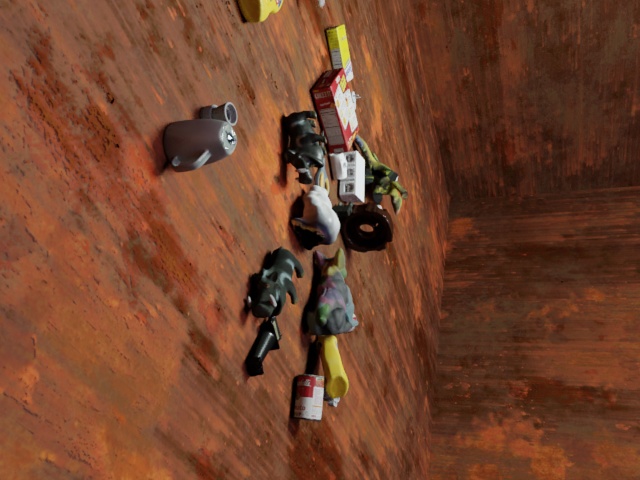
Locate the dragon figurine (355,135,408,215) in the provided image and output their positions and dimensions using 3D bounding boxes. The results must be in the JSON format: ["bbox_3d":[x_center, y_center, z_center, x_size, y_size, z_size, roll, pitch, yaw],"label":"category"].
[{"bbox_3d":[0.216,-0.262,1.949,0.405,0.122,0.247,59,10,-18],"label":"dragon figurine"}]

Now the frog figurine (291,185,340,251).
[{"bbox_3d":[0.004,-0.068,1.348,0.135,0.122,0.163,47,52,-29],"label":"frog figurine"}]

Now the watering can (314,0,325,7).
[{"bbox_3d":[-0.009,-0.836,1.465,0.227,0.104,0.344,-43,125,-64],"label":"watering can"}]
